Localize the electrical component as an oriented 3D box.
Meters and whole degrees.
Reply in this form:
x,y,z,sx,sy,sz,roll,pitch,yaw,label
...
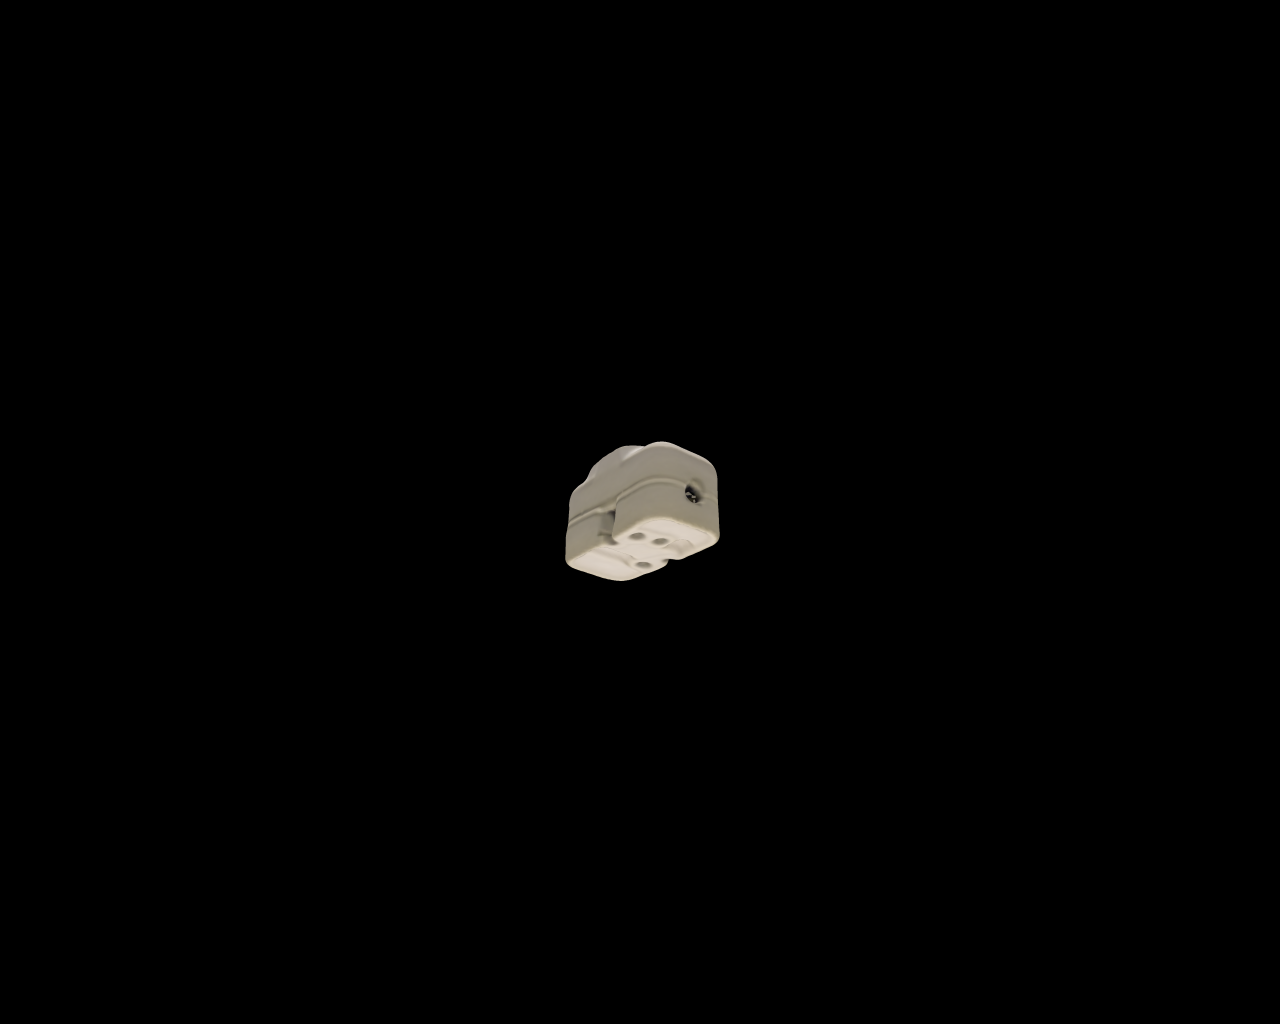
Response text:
x,y,z,sx,sy,sz,roll,pitch,yaw,label
0.001,-0.003,0.650,0.054,0.059,0.095,21,-33,-36,electrical component
